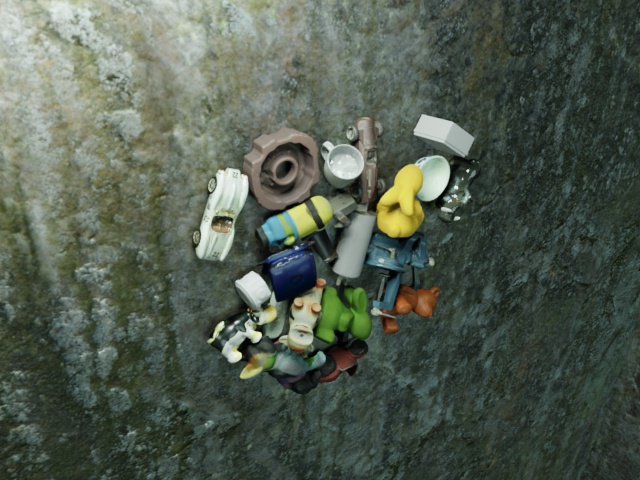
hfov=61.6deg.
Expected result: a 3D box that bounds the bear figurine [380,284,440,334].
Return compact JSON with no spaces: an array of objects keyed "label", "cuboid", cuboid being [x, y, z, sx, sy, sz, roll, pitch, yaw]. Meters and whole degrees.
[{"label":"bear figurine","cuboid":[0.265,0.194,1.533,0.196,0.132,0.120,12,124,-26]}]

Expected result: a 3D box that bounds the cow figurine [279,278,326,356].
[{"label":"cow figurine","cuboid":[-0.042,0.186,1.283,0.085,0.195,0.127,14,127,-4]}]

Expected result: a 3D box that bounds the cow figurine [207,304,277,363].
[{"label":"cow figurine","cuboid":[-0.183,0.198,1.256,0.167,0.068,0.098,-45,126,-10]}]

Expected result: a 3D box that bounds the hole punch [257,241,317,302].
[{"label":"hole punch","cuboid":[-0.066,0.073,1.220,0.142,0.092,0.115,-19,161,-15]}]

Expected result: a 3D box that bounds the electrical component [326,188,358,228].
[{"label":"electrical component","cuboid":[0.047,-0.074,1.263,0.078,0.102,0.045,-34,134,-5]}]

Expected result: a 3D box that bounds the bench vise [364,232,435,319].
[{"label":"bench vise","cuboid":[0.194,0.087,1.426,0.223,0.129,0.240,17,85,-33]}]

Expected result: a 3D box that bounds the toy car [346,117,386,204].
[{"label":"toy car","cuboid":[0.113,-0.185,1.261,0.089,0.053,0.202,-14,106,-34]}]

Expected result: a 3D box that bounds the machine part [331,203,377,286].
[{"label":"machine part","cuboid":[0.085,0.005,1.343,0.079,0.079,0.243,1,111,-37]}]

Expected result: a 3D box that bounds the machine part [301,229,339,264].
[{"label":"machine part","cuboid":[-0.003,-0.004,1.296,0.084,0.039,0.138,-46,122,-19]}]

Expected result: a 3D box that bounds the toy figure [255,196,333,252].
[{"label":"toy figure","cuboid":[-0.055,-0.035,1.202,0.180,0.089,0.082,-23,96,-17]}]

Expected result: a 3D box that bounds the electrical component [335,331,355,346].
[{"label":"electrical component","cuboid":[0.079,0.251,1.488,0.075,0.048,0.119,-4,114,-34]}]

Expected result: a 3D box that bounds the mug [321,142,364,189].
[{"label":"mug","cuboid":[0.038,-0.165,1.211,0.081,0.109,0.107,-44,175,-17]}]

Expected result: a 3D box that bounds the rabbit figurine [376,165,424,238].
[{"label":"rabbit figurine","cuboid":[0.196,-0.100,1.310,0.162,0.122,0.173,-29,140,-64]}]

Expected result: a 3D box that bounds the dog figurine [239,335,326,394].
[{"label":"dog figurine","cuboid":[-0.111,0.315,1.342,0.219,0.109,0.191,-2,125,-27]}]

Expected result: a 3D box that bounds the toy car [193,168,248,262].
[{"label":"toy car","cuboid":[-0.205,-0.051,1.111,0.073,0.056,0.201,8,108,-39]}]

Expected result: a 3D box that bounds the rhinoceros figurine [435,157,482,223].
[{"label":"rhinoceros figurine","cuboid":[0.374,-0.134,1.463,0.073,0.112,0.190,37,81,-44]}]

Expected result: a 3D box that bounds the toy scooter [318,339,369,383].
[{"label":"toy scooter","cuboid":[0.053,0.350,1.503,0.184,0.075,0.135,-23,146,-16]}]

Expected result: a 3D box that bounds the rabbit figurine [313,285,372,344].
[{"label":"rabbit figurine","cuboid":[0.062,0.194,1.392,0.170,0.121,0.159,22,83,-24]}]

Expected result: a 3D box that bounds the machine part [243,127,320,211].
[{"label":"machine part","cuboid":[-0.082,-0.151,1.152,0.179,0.056,0.179,-17,124,-28]}]
